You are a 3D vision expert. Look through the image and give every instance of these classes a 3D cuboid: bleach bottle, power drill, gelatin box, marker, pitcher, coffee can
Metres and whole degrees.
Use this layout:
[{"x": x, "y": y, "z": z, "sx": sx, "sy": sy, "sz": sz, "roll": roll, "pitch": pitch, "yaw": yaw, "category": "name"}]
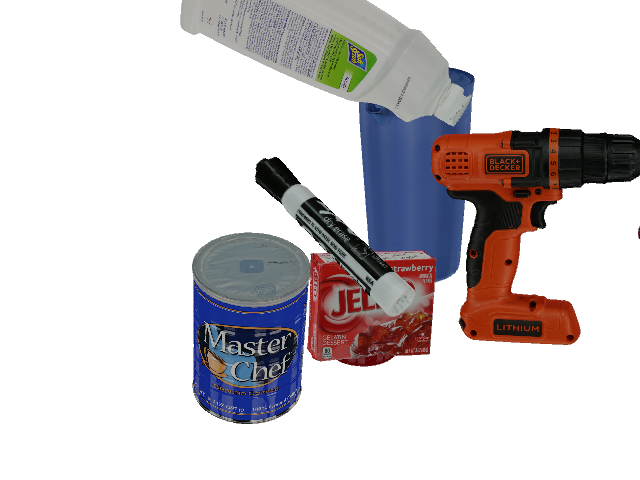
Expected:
[{"x": 0.007, "y": -0.163, "z": 0.885, "sx": 0.251, "sy": 0.068, "sz": 0.103, "roll": 31, "pitch": -35, "yaw": 8, "category": "bleach bottle"}, {"x": 0.190, "y": -0.005, "z": 0.934, "sx": 0.185, "sy": 0.188, "sz": 0.057, "roll": 1, "pitch": 13, "yaw": 16, "category": "power drill"}, {"x": 0.036, "y": 0.046, "z": 0.768, "sx": 0.089, "sy": 0.073, "sz": 0.030, "roll": -1, "pitch": 14, "yaw": -15, "category": "gelatin box"}, {"x": 0.004, "y": -0.005, "z": 0.574, "sx": 0.121, "sy": 0.020, "sz": 0.020, "roll": 45, "pitch": 25, "yaw": 28, "category": "marker"}, {"x": 0.117, "y": -0.080, "z": 1.248, "sx": 0.149, "sy": 0.243, "sz": 0.145, "roll": -5, "pitch": 23, "yaw": -7, "category": "pitcher"}, {"x": -0.064, "y": 0.079, "z": 0.959, "sx": 0.103, "sy": 0.140, "sz": 0.103, "roll": 3, "pitch": 34, "yaw": -2, "category": "coffee can"}]

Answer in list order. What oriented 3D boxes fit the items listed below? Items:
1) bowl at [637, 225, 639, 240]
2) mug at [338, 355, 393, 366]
[{"x": 0.421, "y": 0.022, "z": 1.145, "sx": 0.162, "sy": 0.055, "sz": 0.162, "roll": -1, "pitch": 25, "yaw": 0, "category": "bowl"}, {"x": 0.059, "y": 0.085, "z": 1.186, "sx": 0.117, "sy": 0.081, "sz": 0.093, "roll": -5, "pitch": 24, "yaw": -8, "category": "mug"}]
